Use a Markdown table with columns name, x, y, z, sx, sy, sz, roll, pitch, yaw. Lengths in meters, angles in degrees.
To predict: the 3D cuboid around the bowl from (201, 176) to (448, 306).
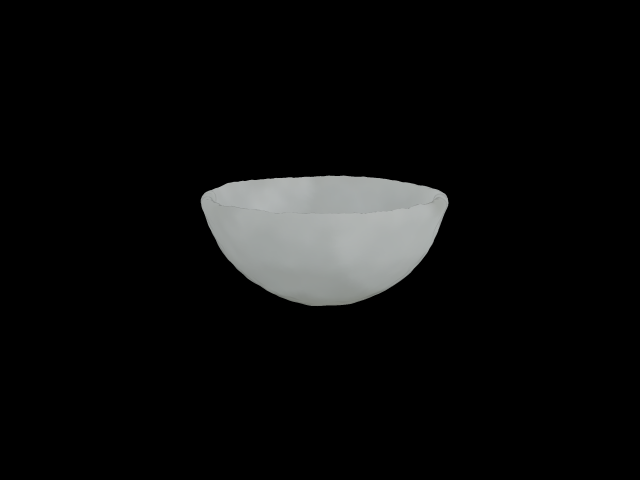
| name | x | y | z | sx | sy | sz | roll | pitch | yaw |
| --- | --- | --- | --- | --- | --- | --- | --- | --- | --- |
| bowl | 0.004 | 0.001 | 0.400 | 0.167 | 0.075 | 0.167 | 0 | 14 | 0 |
